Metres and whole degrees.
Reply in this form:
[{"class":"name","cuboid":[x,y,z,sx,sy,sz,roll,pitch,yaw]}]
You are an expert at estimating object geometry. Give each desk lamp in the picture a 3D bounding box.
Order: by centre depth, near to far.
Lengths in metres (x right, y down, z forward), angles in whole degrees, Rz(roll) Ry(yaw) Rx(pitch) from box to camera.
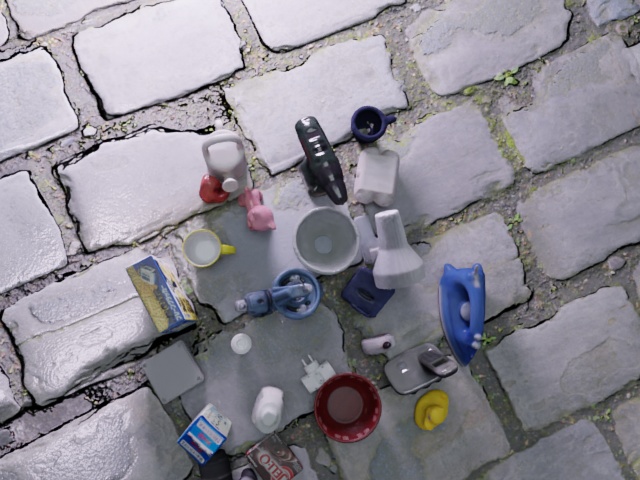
[{"class":"desk lamp","cuboid":[0.160,0.018,1.354,0.118,0.213,0.203,-15,83,-7]}]

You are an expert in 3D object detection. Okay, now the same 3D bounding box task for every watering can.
[{"class":"watering can","cuboid":[-0.224,-0.203,1.359,0.101,0.194,0.173,-33,86,-9]}]

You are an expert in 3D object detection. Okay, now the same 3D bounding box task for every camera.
[{"class":"camera","cuboid":[-0.217,0.550,1.300,0.143,0.100,0.137,-13,83,-7]}]

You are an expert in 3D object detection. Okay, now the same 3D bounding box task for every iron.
[{"class":"iron","cuboid":[0.364,0.181,1.386,0.118,0.141,0.258,-1,82,-5]}]

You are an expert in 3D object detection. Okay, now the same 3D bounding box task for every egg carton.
[{"class":"egg carton","cuboid":[0.143,-0.160,1.450,0.107,0.069,0.150,9,81,-4]}]

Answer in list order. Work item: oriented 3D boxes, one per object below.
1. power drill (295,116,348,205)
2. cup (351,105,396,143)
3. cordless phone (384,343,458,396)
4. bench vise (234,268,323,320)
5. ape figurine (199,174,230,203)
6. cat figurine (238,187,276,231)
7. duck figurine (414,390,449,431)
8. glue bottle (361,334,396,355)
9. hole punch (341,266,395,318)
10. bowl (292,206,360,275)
[{"class":"power drill","cuboid":[0.003,-0.172,1.368,0.075,0.208,0.229,-22,84,-8]},{"class":"cup","cuboid":[0.130,-0.286,1.454,0.118,0.095,0.092,-14,83,-7]},{"class":"cordless phone","cuboid":[0.237,0.307,1.334,0.147,0.185,0.094,-28,85,-8]},{"class":"bench vise","cuboid":[-0.085,0.141,1.310,0.207,0.219,0.121,-30,85,-8]},{"class":"ape figurine","cuboid":[-0.262,-0.129,1.397,0.076,0.092,0.078,-29,85,-8]},{"class":"cat figurine","cuboid":[-0.153,-0.070,1.385,0.067,0.117,0.128,-24,85,-8]},{"class":"duck figurine","cuboid":[0.276,0.411,1.373,0.077,0.086,0.105,35,80,1]},{"class":"glue bottle","cuboid":[0.145,0.244,1.341,0.078,0.173,0.037,-19,84,-7]},{"class":"hole punch","cuboid":[0.116,0.130,1.396,0.108,0.091,0.101,36,80,1]},{"class":"bowl","cuboid":[0.013,0.005,1.412,0.167,0.074,0.167,1,82,-5]}]
